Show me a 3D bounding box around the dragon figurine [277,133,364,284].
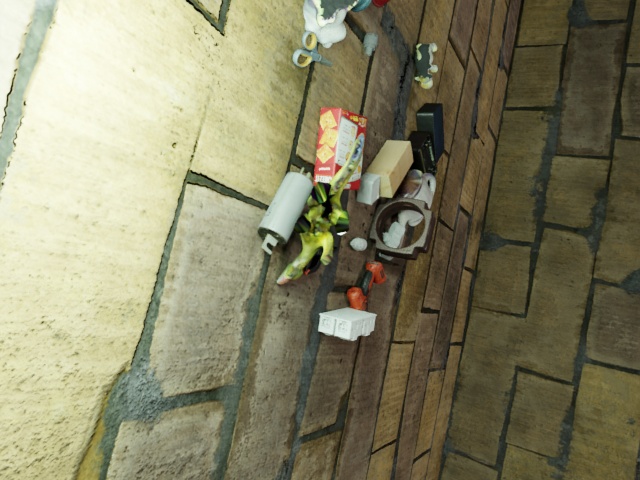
[{"bbox_3d":[0.004,-0.065,1.300,0.122,0.413,0.242,28,-7,-8],"label":"dragon figurine"}]

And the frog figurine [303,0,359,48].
[{"bbox_3d":[0.021,-0.560,1.283,0.122,0.138,0.159,35,-3,-3],"label":"frog figurine"}]

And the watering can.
[{"bbox_3d":[0.333,-0.118,1.931,0.105,0.351,0.220,22,-17,39],"label":"watering can"}]
